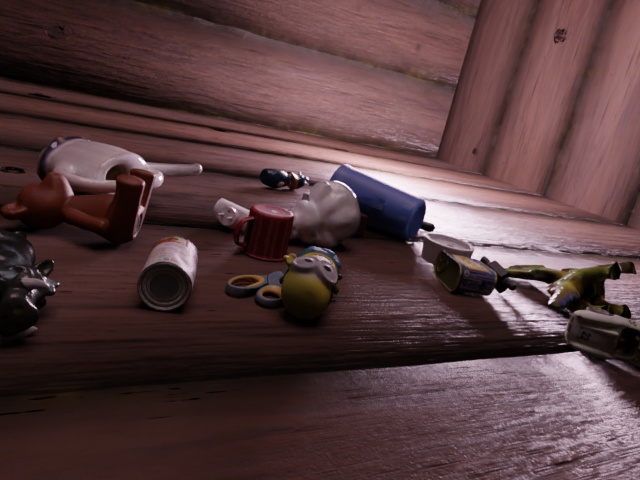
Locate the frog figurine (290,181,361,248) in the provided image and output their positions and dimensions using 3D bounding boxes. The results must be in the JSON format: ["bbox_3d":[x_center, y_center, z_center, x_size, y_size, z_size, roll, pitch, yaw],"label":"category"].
[{"bbox_3d":[0.003,-0.053,1.048,0.123,0.137,0.160,4,5,40],"label":"frog figurine"}]

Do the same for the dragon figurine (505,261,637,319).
[{"bbox_3d":[0.487,0.093,1.064,0.410,0.122,0.243,3,2,-37],"label":"dragon figurine"}]

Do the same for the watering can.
[{"bbox_3d":[-0.417,-0.146,1.070,0.225,0.103,0.351,17,18,16],"label":"watering can"}]
